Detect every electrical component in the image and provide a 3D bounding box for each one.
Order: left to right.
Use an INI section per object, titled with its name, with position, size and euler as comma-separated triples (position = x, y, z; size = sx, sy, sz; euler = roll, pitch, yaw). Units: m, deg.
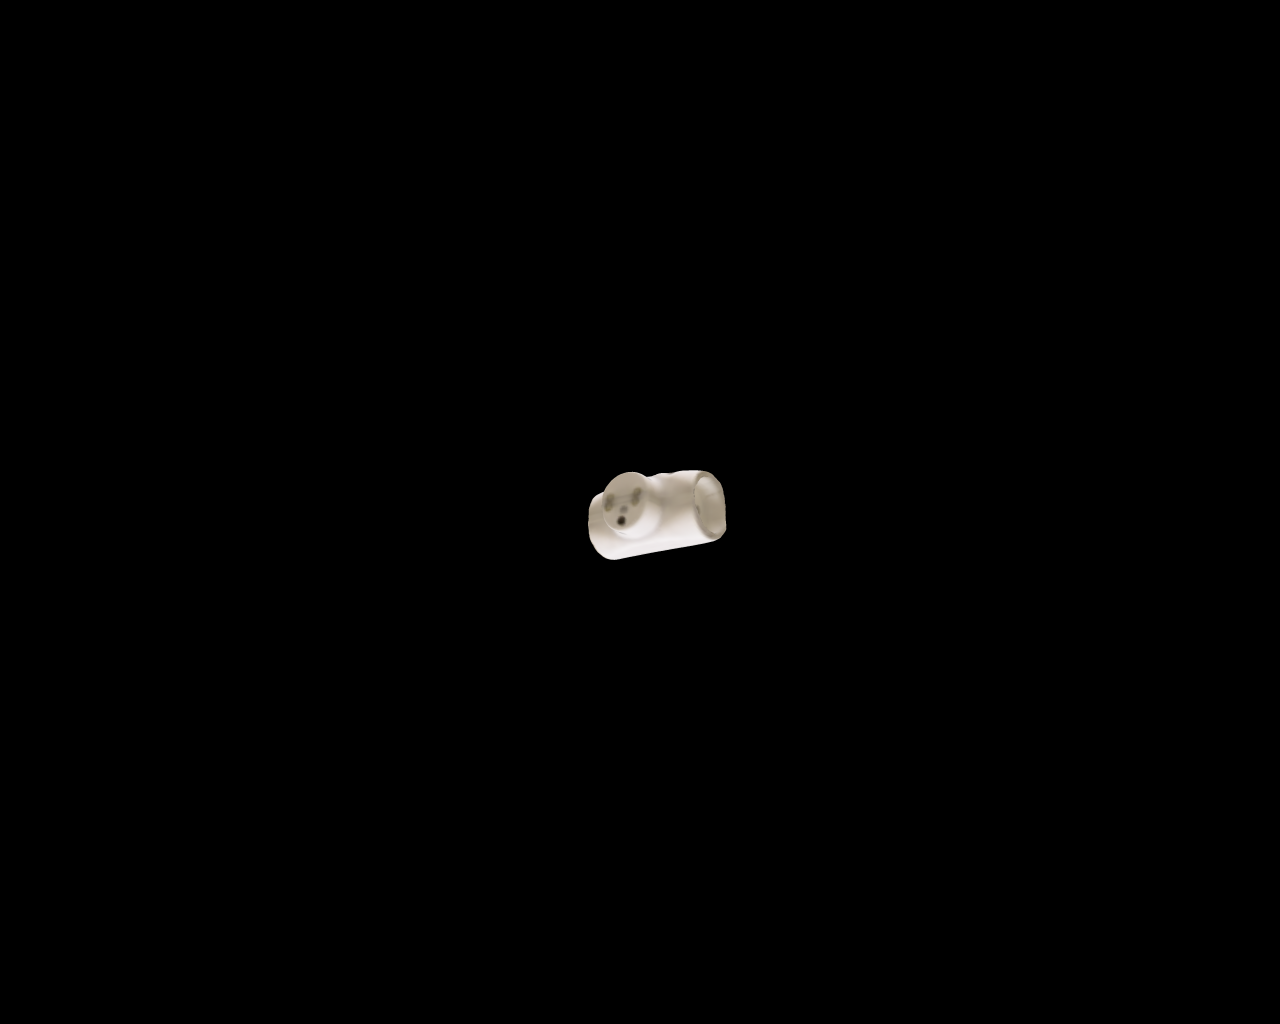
[electrical component]
position = 0.001, -0.003, 0.650
size = 0.077, 0.044, 0.079
euler = -12, -23, 31
